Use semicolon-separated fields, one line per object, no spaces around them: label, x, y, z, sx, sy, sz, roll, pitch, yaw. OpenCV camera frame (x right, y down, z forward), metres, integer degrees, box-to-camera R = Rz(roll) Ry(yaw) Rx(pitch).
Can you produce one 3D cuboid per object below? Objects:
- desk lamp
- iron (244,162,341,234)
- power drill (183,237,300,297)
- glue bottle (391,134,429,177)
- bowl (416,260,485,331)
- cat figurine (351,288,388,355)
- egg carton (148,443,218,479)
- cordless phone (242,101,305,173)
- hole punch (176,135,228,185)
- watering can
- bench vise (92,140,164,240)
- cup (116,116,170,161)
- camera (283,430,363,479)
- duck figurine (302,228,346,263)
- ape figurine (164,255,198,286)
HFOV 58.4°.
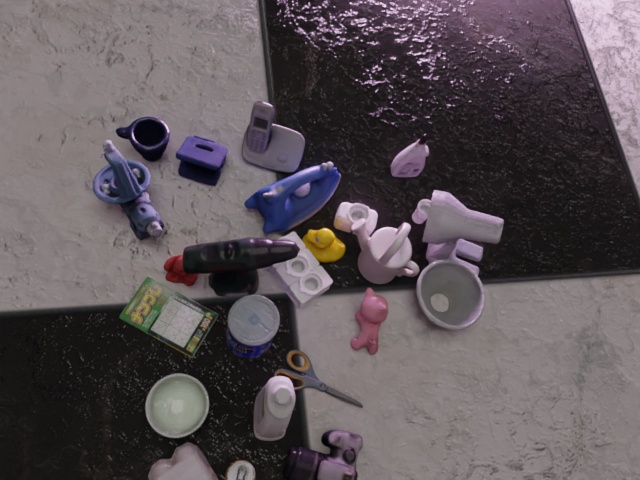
desk lamp;0.316;-0.012;1.320;0.203;0.213;0.118;20;66;-3
iron;-0.042;-0.125;1.333;0.259;0.141;0.118;-32;77;-21
power drill;-0.168;0.053;1.198;0.230;0.208;0.075;-2;68;-12
glue bottle;0.232;-0.210;1.406;0.078;0.173;0.037;0;68;-11
bowl;0.293;0.134;1.331;0.167;0.074;0.167;4;67;-10
cat figurine;0.116;0.176;1.255;0.067;0.117;0.128;10;66;-7
egg carton;-0.248;0.470;1.087;0.107;0.069;0.150;-32;77;-21
cordless phone;-0.105;-0.246;1.346;0.147;0.185;0.094;13;66;-6
hole punch;-0.278;-0.199;1.344;0.108;0.091;0.101;17;66;-4
watering can;0.147;0.020;1.283;0.173;0.194;0.101;15;66;-5
bench vise;-0.394;-0.111;1.214;0.207;0.219;0.122;36;66;5
cup;-0.406;-0.226;1.327;0.118;0.095;0.091;5;67;-9
camera;0.004;0.441;1.133;0.137;0.100;0.143;18;66;-3
duck figurine;0.012;0.005;1.322;0.104;0.086;0.077;18;66;-4
ape figurine;-0.295;0.060;1.234;0.076;0.092;0.077;-36;78;-22
